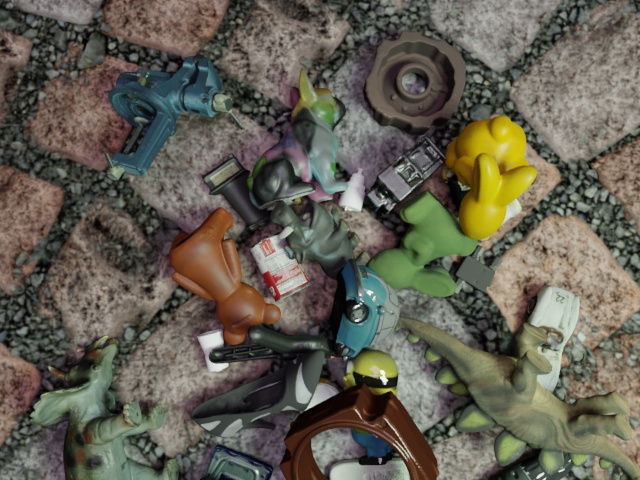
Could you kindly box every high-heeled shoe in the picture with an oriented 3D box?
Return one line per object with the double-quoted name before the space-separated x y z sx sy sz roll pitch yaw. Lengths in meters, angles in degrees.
"high-heeled shoe" -0.100 0.231 0.839 0.145 0.086 0.248 19 124 -17

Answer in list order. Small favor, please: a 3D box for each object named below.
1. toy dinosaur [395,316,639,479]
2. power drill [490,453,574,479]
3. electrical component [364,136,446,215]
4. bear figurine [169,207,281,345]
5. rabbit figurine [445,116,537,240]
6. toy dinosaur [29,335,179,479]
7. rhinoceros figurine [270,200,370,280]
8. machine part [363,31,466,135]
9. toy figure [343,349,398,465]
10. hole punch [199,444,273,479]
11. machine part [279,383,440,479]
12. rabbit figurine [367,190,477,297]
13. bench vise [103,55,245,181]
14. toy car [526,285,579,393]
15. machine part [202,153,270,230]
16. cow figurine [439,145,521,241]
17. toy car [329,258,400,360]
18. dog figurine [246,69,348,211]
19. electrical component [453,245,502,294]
"toy dinosaur" 0.291 0.234 0.831 0.472 0.105 0.198 40 120 17
"power drill" 0.346 0.466 0.860 0.232 0.086 0.207 -25 89 0
"electrical component" 0.135 -0.100 0.890 0.134 0.115 0.058 -41 85 -5
"bear figurine" -0.154 0.063 0.888 0.120 0.132 0.195 -35 108 14
"rabbit figurine" 0.257 -0.085 0.800 0.122 0.162 0.173 15 83 -3
"toy dinosaur" -0.340 0.363 0.856 0.192 0.131 0.404 -10 89 11
"rhinoceros figurine" -0.002 -0.003 0.869 0.112 0.073 0.190 -37 129 13
"machine part" 0.163 -0.270 0.934 0.179 0.056 0.179 0 84 -1
"toy figure" 0.090 0.270 0.876 0.089 0.082 0.180 -8 84 3
"hole punch" -0.145 0.410 0.871 0.142 0.092 0.115 21 116 -1
"machine part" 0.057 0.335 0.803 0.201 0.087 0.201 -32 93 19
"rabbit figurine" 0.163 0.021 0.898 0.159 0.121 0.170 45 105 -3
"bench vise" -0.264 -0.195 0.886 0.224 0.128 0.240 19 68 9
"toy car" 0.371 0.175 0.895 0.073 0.056 0.201 20 85 1
"machine part" -0.138 -0.077 0.928 0.084 0.039 0.139 -39 84 -11
"cow figurine" 0.254 -0.084 0.915 0.098 0.068 0.167 -40 85 3
"toy car" 0.075 0.115 0.856 0.103 0.109 0.161 4 121 -9
"dog figurine" -0.040 -0.167 0.898 0.191 0.108 0.219 -9 81 -16
"electrical component" 0.267 0.059 0.923 0.063 0.021 0.094 33 85 2
